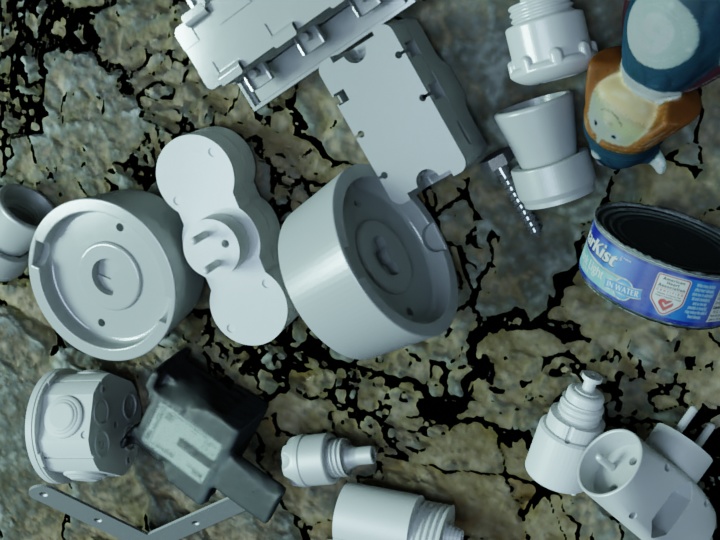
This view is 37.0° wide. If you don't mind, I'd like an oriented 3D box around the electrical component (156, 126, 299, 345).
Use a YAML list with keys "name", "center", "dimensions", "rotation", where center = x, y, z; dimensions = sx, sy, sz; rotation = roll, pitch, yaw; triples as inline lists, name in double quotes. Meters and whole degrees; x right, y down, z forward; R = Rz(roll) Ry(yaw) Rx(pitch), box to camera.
- name: "electrical component"
  center: [-0.085, -0.017, 0.664]
  dimensions: [0.052, 0.074, 0.138]
  rotation: [-18, 100, 20]

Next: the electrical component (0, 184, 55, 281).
- name: "electrical component"
  center: [-0.241, -0.025, 0.742]
  dimensions: [0.045, 0.045, 0.055]
  rotation: [44, 117, 3]

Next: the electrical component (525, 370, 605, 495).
- name: "electrical component"
  center: [0.126, 0.096, 0.640]
  dimensions: [0.040, 0.040, 0.078]
  rotation: [21, 113, 14]

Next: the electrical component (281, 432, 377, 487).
- name: "electrical component"
  center: [-0.019, 0.124, 0.710]
  dimensions: [0.061, 0.035, 0.035]
  rotation: [-9, 104, 21]

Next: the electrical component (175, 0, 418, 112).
- name: "electrical component"
  center: [-0.041, -0.152, 0.611]
  dimensions: [0.121, 0.063, 0.078]
  rotation: [-29, 95, 27]

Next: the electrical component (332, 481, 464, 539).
- name: "electrical component"
  center: [0.027, 0.166, 0.700]
  dimensions: [0.081, 0.043, 0.043]
  rotation: [7, 110, 19]

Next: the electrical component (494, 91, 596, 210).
- name: "electrical component"
  center: [0.103, -0.066, 0.593]
  dimensions: [0.045, 0.045, 0.055]
  rotation: [-13, 102, 25]

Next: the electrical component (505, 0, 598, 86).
- name: "electrical component"
  center: [0.098, -0.132, 0.574]
  dimensions: [0.048, 0.048, 0.062]
  rotation: [-12, 96, 24]

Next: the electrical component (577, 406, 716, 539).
- name: "electrical component"
  center: [0.176, 0.115, 0.619]
  dimensions: [0.077, 0.043, 0.079]
  rotation: [41, 83, -27]

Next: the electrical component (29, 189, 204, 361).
- name: "electrical component"
  center: [-0.154, -0.001, 0.706]
  dimensions: [0.108, 0.060, 0.108]
  rotation: [7, 109, 19]

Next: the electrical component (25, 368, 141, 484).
- name: "electrical component"
  center: [-0.192, 0.108, 0.748]
  dimensions: [0.051, 0.080, 0.080]
  rotation: [-3, 106, 17]

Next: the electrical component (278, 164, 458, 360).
- name: "electrical component"
  center: [0.000, 0.000, 0.623]
  dimensions: [0.060, 0.108, 0.108]
  rotation: [-29, 95, 33]

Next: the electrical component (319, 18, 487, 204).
- name: "electrical component"
  center: [0.027, -0.091, 0.608]
  dimensions: [0.050, 0.056, 0.089]
  rotation: [-28, 96, 27]
